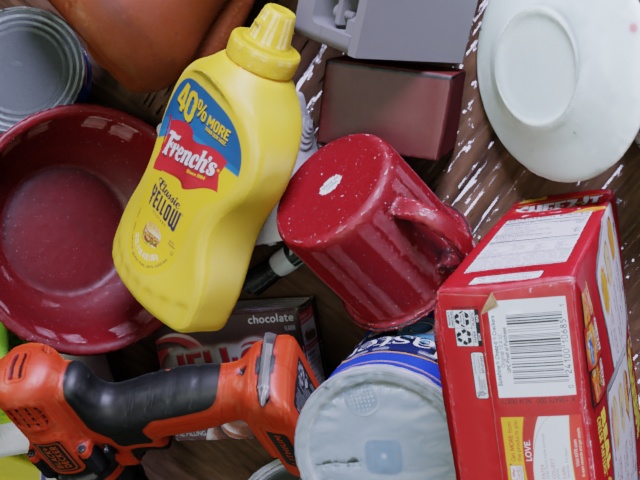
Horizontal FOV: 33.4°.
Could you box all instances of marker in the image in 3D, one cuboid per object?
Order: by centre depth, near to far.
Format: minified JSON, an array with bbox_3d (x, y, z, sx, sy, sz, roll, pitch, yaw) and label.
[{"bbox_3d":[-0.005,0.001,0.700,0.121,0.020,0.020,-35,91,22],"label":"marker"}]

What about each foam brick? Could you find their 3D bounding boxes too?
[{"bbox_3d":[0.044,-0.081,0.647,0.078,0.053,0.051,10,105,16],"label":"foam brick"}]

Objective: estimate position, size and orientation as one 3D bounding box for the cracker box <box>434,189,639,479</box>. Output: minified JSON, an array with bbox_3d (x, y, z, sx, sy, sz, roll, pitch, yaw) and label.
[{"bbox_3d":[0.125,0.074,0.570,0.072,0.213,0.164,-5,101,21],"label":"cracker box"}]

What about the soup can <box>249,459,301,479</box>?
[{"bbox_3d":[-0.007,0.203,0.717,0.069,0.068,0.102,-22,102,22],"label":"soup can"}]

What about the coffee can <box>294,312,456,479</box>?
[{"bbox_3d":[0.055,0.102,0.639,0.103,0.140,0.103,4,104,17],"label":"coffee can"}]

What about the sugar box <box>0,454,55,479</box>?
[{"bbox_3d":[-0.228,0.197,0.807,0.176,0.048,0.093,16,107,15],"label":"sugar box"}]

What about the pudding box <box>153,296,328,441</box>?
[{"bbox_3d":[-0.052,0.087,0.725,0.114,0.039,0.090,-6,102,20],"label":"pudding box"}]

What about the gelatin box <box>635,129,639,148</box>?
[{"bbox_3d":[0.206,-0.037,0.591,0.030,0.073,0.089,-30,92,12],"label":"gelatin box"}]

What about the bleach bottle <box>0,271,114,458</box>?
[{"bbox_3d":[-0.223,0.022,0.756,0.103,0.068,0.251,-15,95,23],"label":"bleach bottle"}]

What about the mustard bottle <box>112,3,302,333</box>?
[{"bbox_3d":[-0.058,-0.047,0.618,0.096,0.058,0.192,47,122,38],"label":"mustard bottle"}]

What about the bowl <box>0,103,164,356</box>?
[{"bbox_3d":[-0.159,-0.007,0.702,0.055,0.161,0.162,0,107,60],"label":"bowl"}]

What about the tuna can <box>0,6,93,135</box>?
[{"bbox_3d":[-0.196,-0.109,0.710,0.086,0.034,0.086,0,82,0],"label":"tuna can"}]

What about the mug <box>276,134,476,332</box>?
[{"bbox_3d":[0.036,-0.006,0.609,0.117,0.093,0.081,11,154,49],"label":"mug"}]

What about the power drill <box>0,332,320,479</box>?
[{"bbox_3d":[-0.089,0.124,0.672,0.188,0.057,0.184,-9,139,13],"label":"power drill"}]
